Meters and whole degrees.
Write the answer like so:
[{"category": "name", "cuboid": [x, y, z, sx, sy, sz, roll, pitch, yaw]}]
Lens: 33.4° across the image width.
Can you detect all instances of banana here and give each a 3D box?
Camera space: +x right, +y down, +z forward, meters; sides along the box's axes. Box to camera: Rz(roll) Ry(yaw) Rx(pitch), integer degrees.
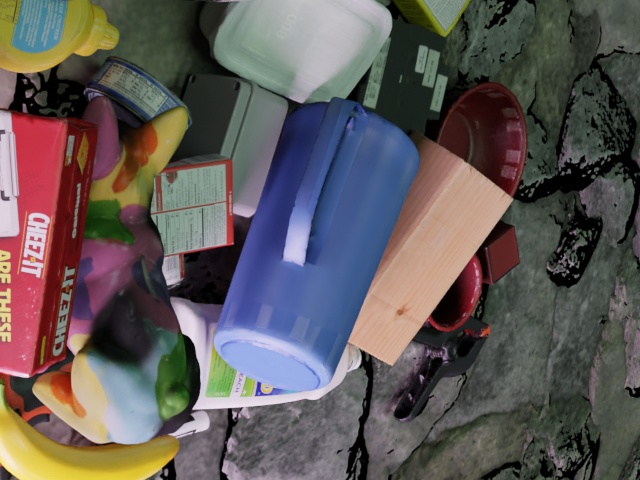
[{"category": "banana", "cuboid": [-0.192, 0.170, 0.852, 0.197, 0.037, 0.069, 31, 87, -47]}]

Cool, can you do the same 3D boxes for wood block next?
[{"category": "wood block", "cuboid": [0.084, 0.008, 1.065, 0.090, 0.090, 0.206, 32, 96, -39]}]

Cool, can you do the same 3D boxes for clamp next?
[{"category": "clamp", "cuboid": [0.136, 0.138, 1.230, 0.171, 0.039, 0.120, -9, 108, -42]}]

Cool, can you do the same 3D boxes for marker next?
[{"category": "marker", "cuboid": [-0.155, 0.180, 0.980, 0.120, 0.020, 0.020, -11, 109, -41]}]

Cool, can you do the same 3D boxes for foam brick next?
[{"category": "foam brick", "cuboid": [0.177, 0.010, 1.208, 0.051, 0.078, 0.053, -36, 125, -32]}]

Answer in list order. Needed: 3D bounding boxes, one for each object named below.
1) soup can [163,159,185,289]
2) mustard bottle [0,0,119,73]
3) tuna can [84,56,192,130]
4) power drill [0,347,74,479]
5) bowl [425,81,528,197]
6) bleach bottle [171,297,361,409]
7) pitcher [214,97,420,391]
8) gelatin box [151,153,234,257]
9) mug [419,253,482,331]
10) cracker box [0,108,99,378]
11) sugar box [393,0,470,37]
[{"category": "soup can", "cuboid": [-0.150, -0.014, 0.896, 0.068, 0.069, 0.102, -17, 113, -40]}, {"category": "mustard bottle", "cuboid": [-0.229, -0.175, 0.781, 0.191, 0.058, 0.096, 13, 76, -45]}, {"category": "tuna can", "cuboid": [-0.147, -0.107, 0.860, 0.033, 0.086, 0.086, -56, 132, -15]}, {"category": "power drill", "cuboid": [-0.219, 0.141, 0.881, 0.187, 0.057, 0.184, -16, 115, -41]}, {"category": "bowl", "cuboid": [0.159, -0.096, 1.175, 0.161, 0.055, 0.162, -14, 111, -41]}, {"category": "bleach bottle", "cuboid": [-0.051, 0.108, 1.030, 0.250, 0.068, 0.102, 4, 98, -47]}, {"category": "pitcher", "cuboid": [-0.006, 0.001, 0.944, 0.149, 0.145, 0.242, 38, 58, -31]}, {"category": "gelatin box", "cuboid": [-0.114, -0.027, 0.854, 0.089, 0.030, 0.073, -11, 111, -32]}, {"category": "mug", "cuboid": [0.109, 0.053, 1.151, 0.117, 0.082, 0.093, -56, 132, -17]}, {"category": "cracker box", "cuboid": [-0.264, -0.014, 0.695, 0.072, 0.214, 0.164, -28, 128, -81]}, {"category": "sugar box", "cuboid": [0.092, -0.293, 1.065, 0.176, 0.048, 0.093, 45, 71, -37]}]
